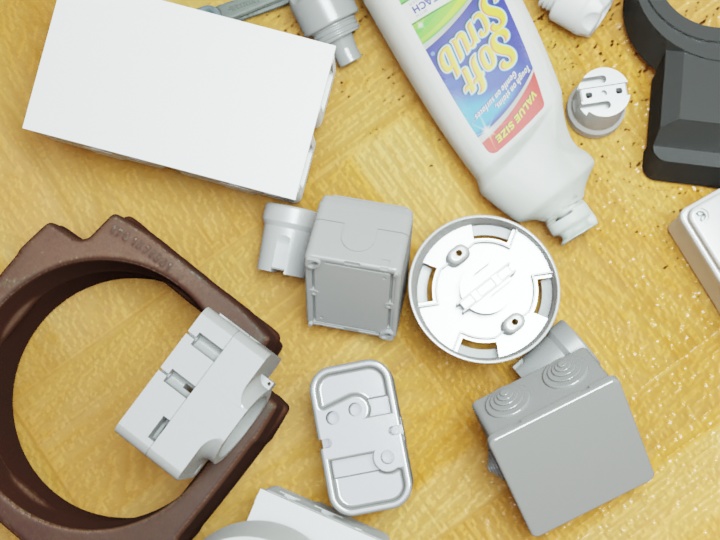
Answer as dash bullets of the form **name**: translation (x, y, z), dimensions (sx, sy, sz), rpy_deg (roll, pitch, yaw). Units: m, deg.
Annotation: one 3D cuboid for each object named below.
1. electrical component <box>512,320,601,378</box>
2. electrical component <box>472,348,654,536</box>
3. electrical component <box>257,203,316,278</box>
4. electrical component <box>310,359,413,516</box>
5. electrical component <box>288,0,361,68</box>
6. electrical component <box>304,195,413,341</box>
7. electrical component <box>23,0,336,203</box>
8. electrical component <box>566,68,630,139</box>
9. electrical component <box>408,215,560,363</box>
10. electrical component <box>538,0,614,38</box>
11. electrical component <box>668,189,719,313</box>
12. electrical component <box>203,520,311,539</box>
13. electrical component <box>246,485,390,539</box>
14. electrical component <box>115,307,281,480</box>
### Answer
- **electrical component**: translation (0.130, 0.063, 0.718), dimensions (0.046, 0.040, 0.040), rpy_deg (-40, 82, 3)
- **electrical component**: translation (0.128, 0.108, 0.688), dimensions (0.100, 0.048, 0.099), rpy_deg (-27, 119, 0)
- **electrical component**: translation (-0.050, -0.020, 0.742), dimensions (0.040, 0.040, 0.046), rpy_deg (12, 89, 5)
- **electrical component**: translation (0.002, 0.110, 0.709), dimensions (0.054, 0.059, 0.095), rpy_deg (-11, 81, 2)
- **electrical component**: translation (-0.020, -0.175, 0.760), dimensions (0.043, 0.043, 0.062), rpy_deg (-27, 100, 0)
- **electrical component**: translation (0.000, 0.000, 0.716), dimensions (0.062, 0.096, 0.061), rpy_deg (10, 55, 6)
- **electrical component**: translation (-0.119, -0.120, 0.738), dimensions (0.186, 0.060, 0.105), rpy_deg (15, 89, 0)
- **electrical component**: translation (0.164, -0.115, 0.737), dimensions (0.040, 0.046, 0.040), rpy_deg (-1, 82, 4)
- **electrical component**: translation (0.082, 0.014, 0.715), dimensions (0.099, 0.064, 0.099), rpy_deg (-1, 82, 4)
- **electrical component**: translation (0.144, -0.194, 0.751), dimensions (0.062, 0.043, 0.043), rpy_deg (32, 85, 9)
- **electrical component**: translation (0.281, -0.014, 0.710), dimensions (0.109, 0.056, 0.108), rpy_deg (-29, 81, -1)
- **electrical component**: translation (-0.066, 0.205, 0.635), dimensions (0.108, 0.060, 0.108), rpy_deg (0, 82, 4)
- **electrical component**: translation (-0.049, 0.226, 0.695), dimensions (0.089, 0.061, 0.150), rpy_deg (22, 84, 6)
- **electrical component**: translation (-0.091, 0.076, 0.639), dimensions (0.056, 0.050, 0.089), rpy_deg (36, 86, 8)
